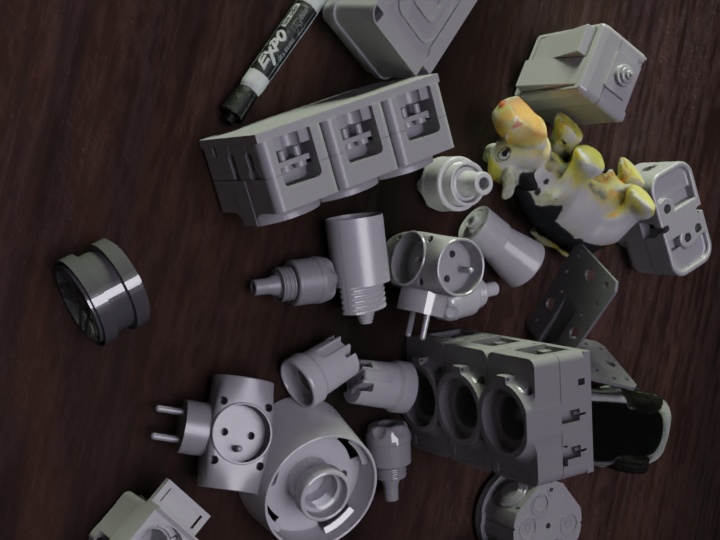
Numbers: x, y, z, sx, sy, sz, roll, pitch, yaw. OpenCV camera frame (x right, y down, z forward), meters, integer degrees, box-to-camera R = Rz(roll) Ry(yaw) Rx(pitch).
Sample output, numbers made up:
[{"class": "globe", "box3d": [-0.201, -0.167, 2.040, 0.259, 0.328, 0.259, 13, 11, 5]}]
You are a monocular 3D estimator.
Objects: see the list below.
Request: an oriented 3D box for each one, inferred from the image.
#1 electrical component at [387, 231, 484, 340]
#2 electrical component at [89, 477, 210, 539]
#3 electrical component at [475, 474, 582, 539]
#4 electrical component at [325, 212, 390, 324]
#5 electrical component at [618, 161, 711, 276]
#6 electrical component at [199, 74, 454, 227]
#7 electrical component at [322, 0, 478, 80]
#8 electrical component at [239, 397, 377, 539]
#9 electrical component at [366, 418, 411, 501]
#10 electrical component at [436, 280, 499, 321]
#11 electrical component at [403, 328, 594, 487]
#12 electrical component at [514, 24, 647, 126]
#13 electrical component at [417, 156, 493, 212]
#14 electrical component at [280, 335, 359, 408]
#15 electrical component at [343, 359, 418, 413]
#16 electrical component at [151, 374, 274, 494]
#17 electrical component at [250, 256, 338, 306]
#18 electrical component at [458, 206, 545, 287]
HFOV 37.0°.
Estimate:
[{"class": "electrical component", "box3d": [0.049, 0.013, 0.811, 0.044, 0.077, 0.079, 14, 87, -32]}, {"class": "electrical component", "box3d": [-0.144, 0.179, 0.709, 0.081, 0.064, 0.042, -50, 116, -20]}, {"class": "electrical component", "box3d": [0.140, 0.207, 0.897, 0.080, 0.051, 0.080, -2, 95, -32]}, {"class": "electrical component", "box3d": [0.000, 0.000, 0.799, 0.043, 0.043, 0.081, -12, 100, -31]}, {"class": "electrical component", "box3d": [0.263, -0.045, 0.951, 0.054, 0.059, 0.095, -28, 107, -28]}, {"class": "electrical component", "box3d": [-0.021, -0.084, 0.753, 0.150, 0.089, 0.061, -23, 105, -29]}, {"class": "electrical component", "box3d": [0.035, -0.203, 0.790, 0.078, 0.057, 0.113, 45, 70, -40]}, {"class": "electrical component", "box3d": [-0.039, 0.150, 0.788, 0.099, 0.064, 0.099, -10, 112, -27]}, {"class": "electrical component", "box3d": [0.023, 0.147, 0.829, 0.035, 0.035, 0.061, -7, 99, -31]}, {"class": "electrical component", "box3d": [0.085, 0.020, 0.860, 0.061, 0.035, 0.035, -11, 99, -34]}, {"class": "electrical component", "box3d": [0.097, 0.098, 0.804, 0.062, 0.150, 0.089, -7, 97, -32]}, {"class": "electrical component", "box3d": [0.179, -0.158, 0.869, 0.061, 0.096, 0.061, 29, 78, -30]}, {"class": "electrical component", "box3d": [0.077, -0.066, 0.831, 0.043, 0.062, 0.043, -3, 95, -32]}, {"class": "electrical component", "box3d": [-0.029, 0.073, 0.789, 0.046, 0.040, 0.040, -30, 109, -32]}, {"class": "electrical component", "box3d": [0.015, 0.087, 0.818, 0.046, 0.040, 0.040, 10, 88, -27]}, {"class": "electrical component", "box3d": [-0.103, 0.110, 0.740, 0.079, 0.044, 0.077, 11, 77, -17]}, {"class": "electrical component", "box3d": [-0.049, 0.009, 0.775, 0.061, 0.035, 0.035, -7, 97, -29]}, {"class": "electrical component", "box3d": [0.112, -0.021, 0.870, 0.065, 0.044, 0.044, 36, 74, -24]}]
